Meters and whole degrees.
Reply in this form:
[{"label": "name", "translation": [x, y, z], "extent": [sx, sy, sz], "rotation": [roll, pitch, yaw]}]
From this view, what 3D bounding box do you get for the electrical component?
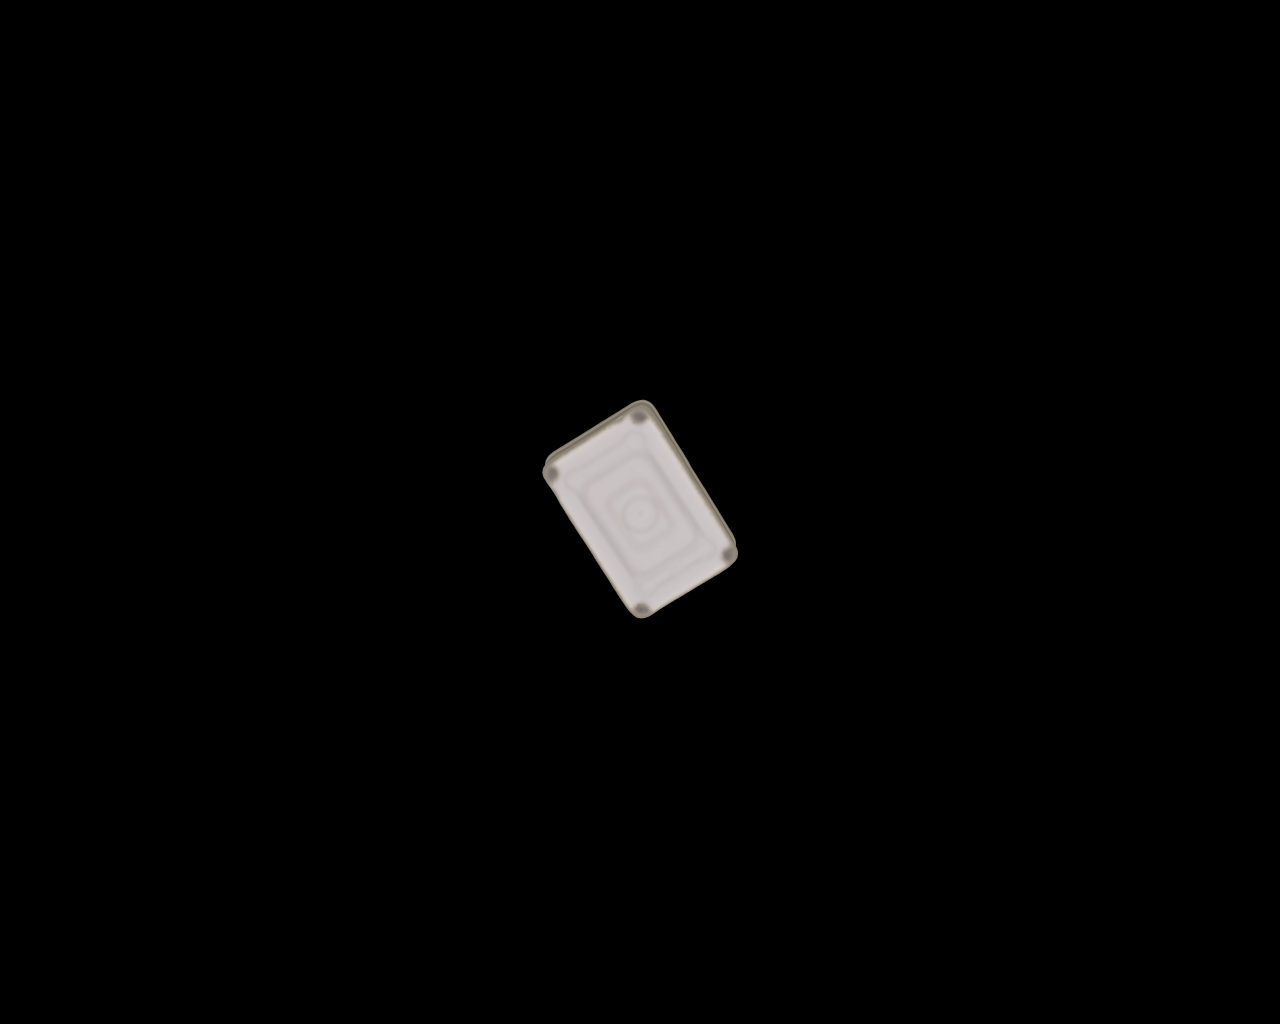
[{"label": "electrical component", "translation": [0.001, -0.003, 0.650], "extent": [0.078, 0.113, 0.057], "rotation": [-31, 8, 5]}]
